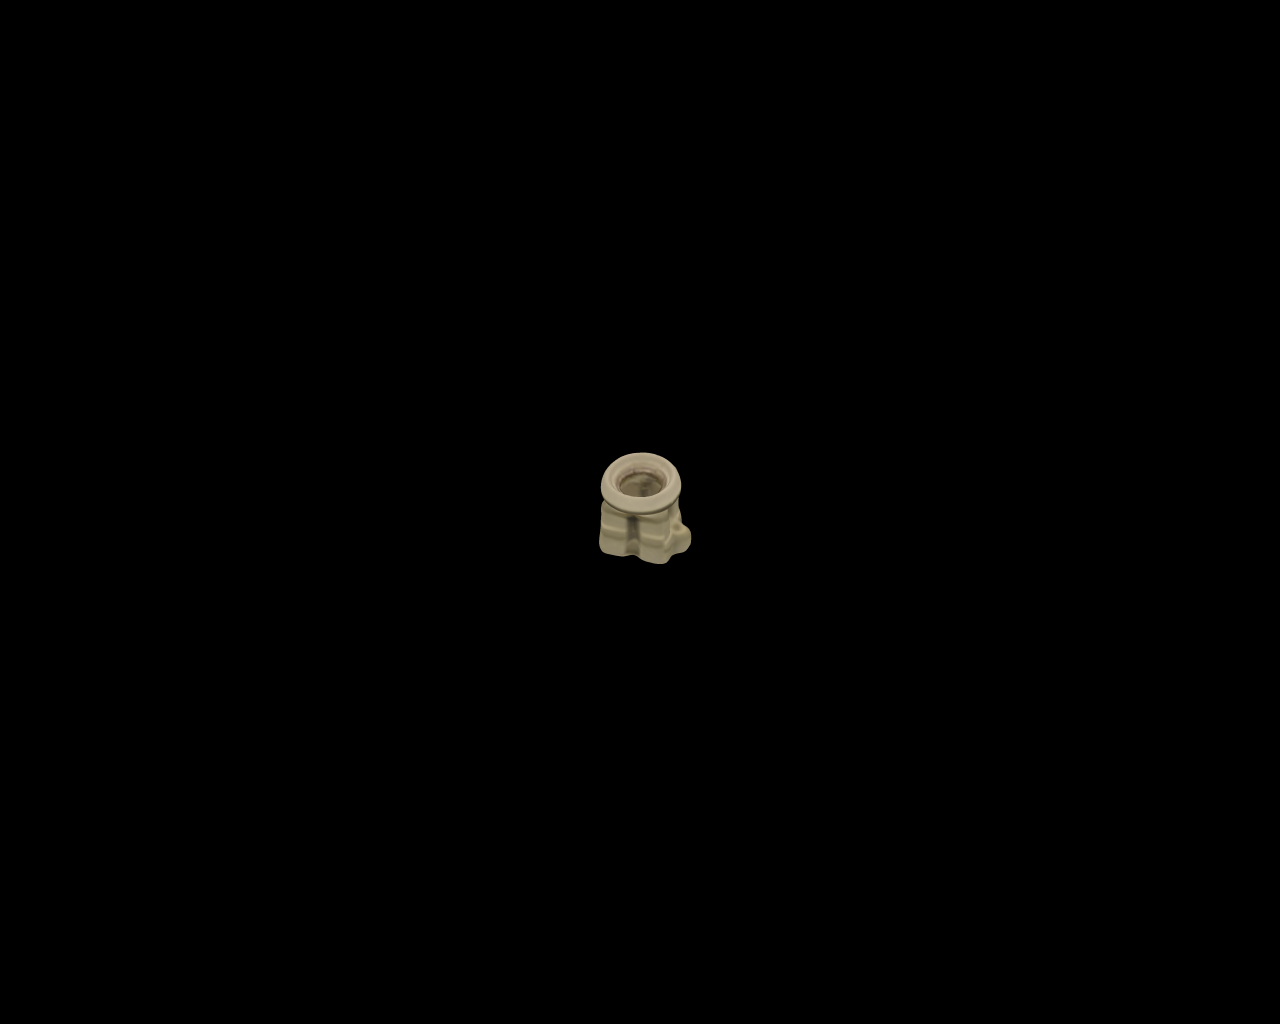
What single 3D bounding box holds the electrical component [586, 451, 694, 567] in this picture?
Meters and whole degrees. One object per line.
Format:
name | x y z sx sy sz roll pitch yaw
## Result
electrical component | 0.001 -0.003 0.650 0.066 0.055 0.048 10 43 11
